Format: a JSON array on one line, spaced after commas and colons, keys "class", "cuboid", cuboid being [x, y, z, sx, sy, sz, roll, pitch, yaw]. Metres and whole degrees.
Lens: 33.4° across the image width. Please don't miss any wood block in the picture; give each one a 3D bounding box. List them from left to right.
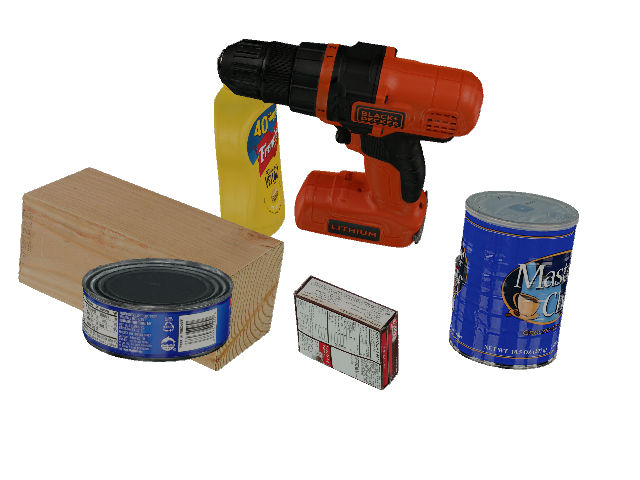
[{"class": "wood block", "cuboid": [-0.146, 0.020, 0.908, 0.206, 0.090, 0.090, 21, 27, 21]}]

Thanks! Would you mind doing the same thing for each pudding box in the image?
[{"class": "pudding box", "cuboid": [0.028, 0.097, 1.127, 0.114, 0.090, 0.039, 20, 44, 26]}]

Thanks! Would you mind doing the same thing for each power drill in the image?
[{"class": "power drill", "cuboid": [0.018, -0.071, 0.791, 0.184, 0.057, 0.188, 12, -29, 6]}]

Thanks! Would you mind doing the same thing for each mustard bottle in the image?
[{"class": "mustard bottle", "cuboid": [-0.074, -0.098, 1.086, 0.058, 0.192, 0.096, 7, 28, 21]}]

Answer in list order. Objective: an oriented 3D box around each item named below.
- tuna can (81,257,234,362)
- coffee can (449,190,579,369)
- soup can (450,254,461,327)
[{"class": "tuna can", "cuboid": [-0.093, 0.039, 0.612, 0.086, 0.034, 0.086, 4, 16, -1]}, {"class": "coffee can", "cuboid": [0.178, 0.035, 0.993, 0.103, 0.140, 0.103, 4, 19, -2]}, {"class": "soup can", "cuboid": [0.200, 0.073, 1.339, 0.068, 0.102, 0.068, 1, 24, -1]}]
